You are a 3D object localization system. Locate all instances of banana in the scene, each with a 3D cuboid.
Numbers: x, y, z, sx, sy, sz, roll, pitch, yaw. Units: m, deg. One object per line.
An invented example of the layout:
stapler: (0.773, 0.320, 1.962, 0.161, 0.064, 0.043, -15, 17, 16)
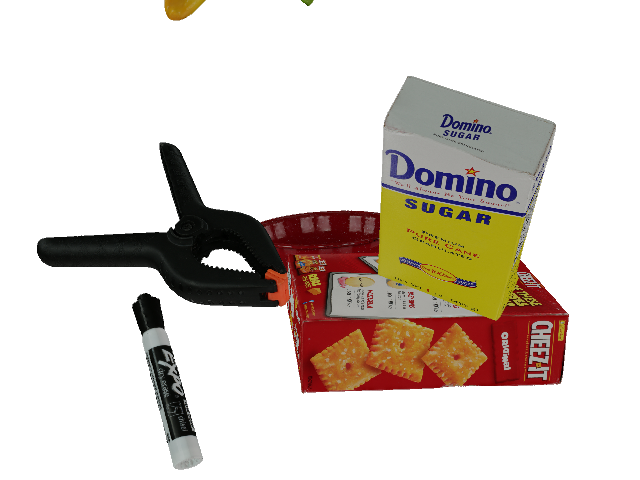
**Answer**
banana: (-0.084, -0.247, 1.011, 0.197, 0.070, 0.037, -22, -28, -46)

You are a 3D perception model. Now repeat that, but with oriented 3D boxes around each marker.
marker: (-0.100, 0.088, 0.688, 0.020, 0.121, 0.020, -16, -27, -9)

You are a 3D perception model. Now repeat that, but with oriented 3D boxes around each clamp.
clamp: (-0.107, -0.007, 0.890, 0.210, 0.036, 0.164, 20, 51, 22)

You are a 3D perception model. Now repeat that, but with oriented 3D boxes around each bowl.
bowl: (0.006, 0.012, 1.098, 0.162, 0.055, 0.162, -4, 13, 1)

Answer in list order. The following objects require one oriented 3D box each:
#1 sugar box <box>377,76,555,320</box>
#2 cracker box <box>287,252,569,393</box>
sugar box: (0.085, -0.020, 0.670, 0.093, 0.048, 0.176, 20, -26, 14)
cracker box: (0.082, 0.066, 0.914, 0.213, 0.072, 0.164, 0, 18, -6)
